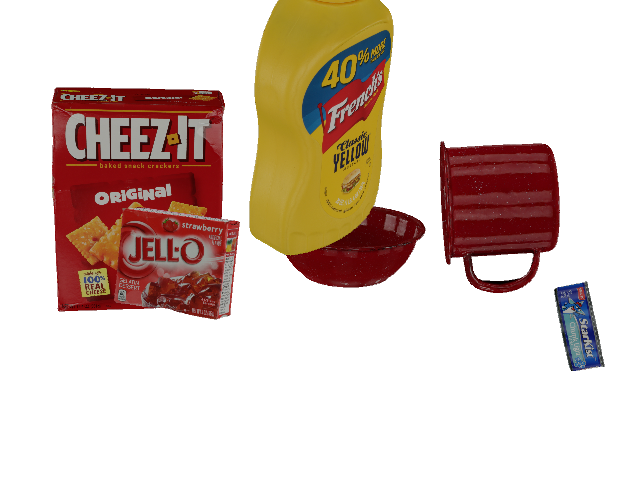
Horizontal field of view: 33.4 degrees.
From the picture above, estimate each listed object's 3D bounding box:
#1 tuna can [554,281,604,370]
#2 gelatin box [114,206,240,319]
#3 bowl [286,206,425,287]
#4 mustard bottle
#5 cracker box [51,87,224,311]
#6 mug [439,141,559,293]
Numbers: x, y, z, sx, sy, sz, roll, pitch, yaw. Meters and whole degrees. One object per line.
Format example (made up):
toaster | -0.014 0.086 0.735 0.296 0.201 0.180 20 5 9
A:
tuna can | 0.255 0.085 1.055 0.034 0.086 0.086 -12 -3 13
gelatin box | -0.109 0.016 0.803 0.089 0.073 0.030 9 6 18
bowl | 0.028 0.008 1.109 0.162 0.055 0.162 1 17 -1
mustard bottle | 0.002 -0.089 0.620 0.058 0.192 0.096 31 45 30
cracker box | -0.179 -0.039 1.055 0.164 0.214 0.072 0 21 -10
mug | 0.133 -0.019 0.795 0.081 0.117 0.093 -3 -17 5
